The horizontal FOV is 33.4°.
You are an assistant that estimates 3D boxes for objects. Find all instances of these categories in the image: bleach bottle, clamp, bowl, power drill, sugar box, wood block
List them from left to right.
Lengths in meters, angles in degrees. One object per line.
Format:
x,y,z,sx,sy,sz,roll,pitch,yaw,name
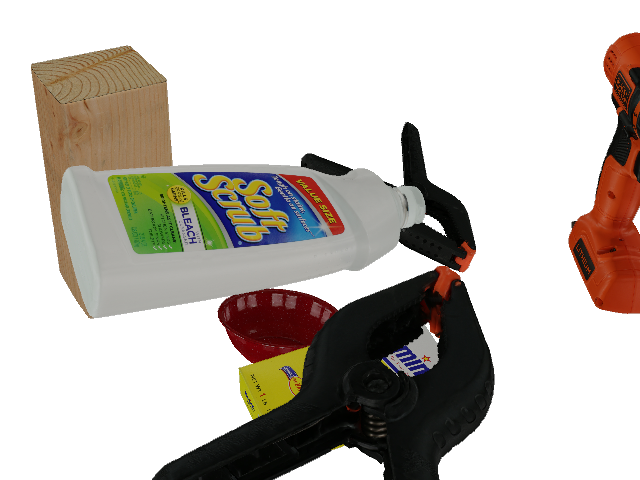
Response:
-0.182,-0.049,0.919,0.090,0.206,0.090,-16,36,-24,wood block
-0.046,-0.015,0.745,0.250,0.102,0.068,-9,-31,-23,bleach bottle
-0.052,0.120,1.358,0.162,0.055,0.162,5,23,-2,bowl
0.026,0.130,0.944,0.176,0.048,0.093,-18,46,-15,sugar box
0.028,0.076,0.422,0.120,0.039,0.171,30,51,21,clamp
0.086,-0.045,1.162,0.164,0.210,0.036,-15,-37,-28,clamp
0.242,-0.039,0.798,0.057,0.188,0.184,3,35,-3,power drill
